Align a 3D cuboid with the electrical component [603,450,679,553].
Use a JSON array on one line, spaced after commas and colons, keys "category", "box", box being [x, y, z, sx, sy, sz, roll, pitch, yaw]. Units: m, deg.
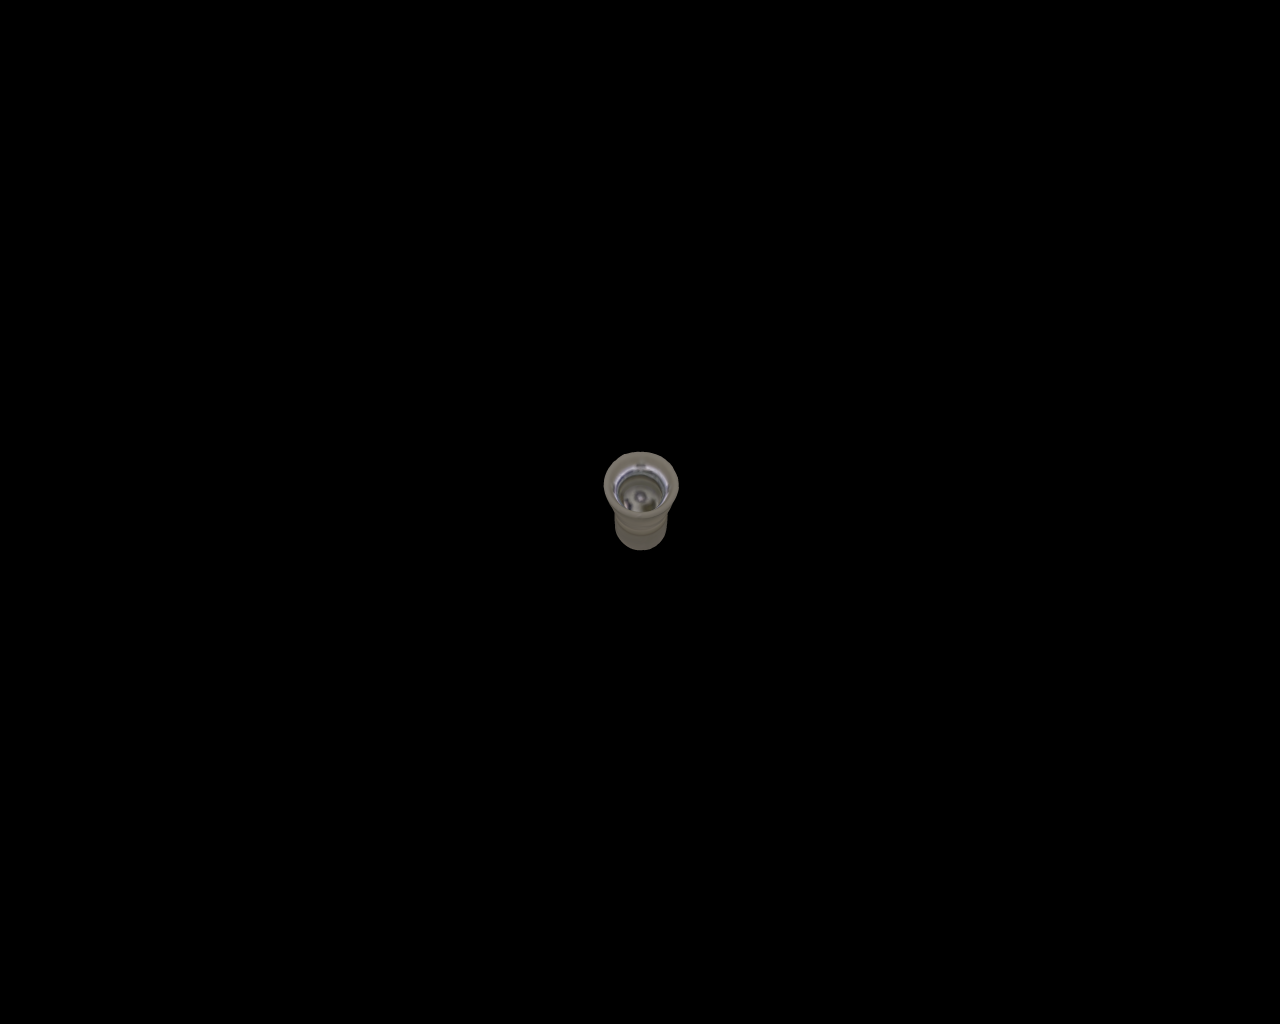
[{"category": "electrical component", "box": [0.001, -0.003, 0.650, 0.044, 0.044, 0.065, 0, -27, 0]}]
